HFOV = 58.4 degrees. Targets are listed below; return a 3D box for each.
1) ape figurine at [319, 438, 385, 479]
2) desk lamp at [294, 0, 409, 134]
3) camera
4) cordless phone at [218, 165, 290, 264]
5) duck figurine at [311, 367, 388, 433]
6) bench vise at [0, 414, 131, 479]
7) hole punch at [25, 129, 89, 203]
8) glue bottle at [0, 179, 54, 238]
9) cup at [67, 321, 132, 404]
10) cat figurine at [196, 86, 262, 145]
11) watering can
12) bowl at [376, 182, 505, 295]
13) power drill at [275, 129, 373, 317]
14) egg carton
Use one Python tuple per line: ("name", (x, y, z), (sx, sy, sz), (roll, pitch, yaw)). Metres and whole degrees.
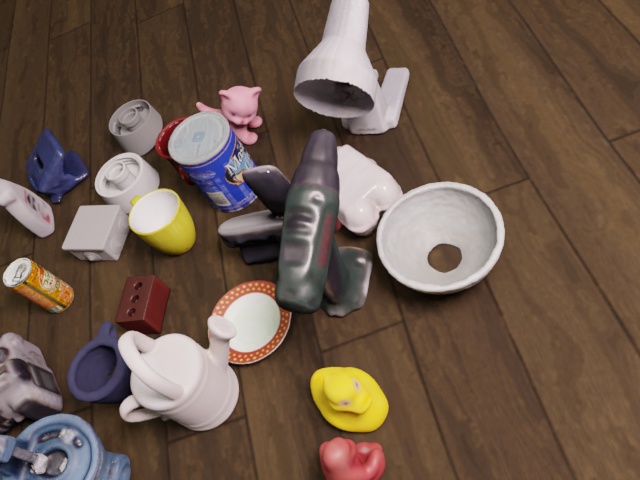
("ape figurine", (0.030, 0.255, 0.661), (0.077, 0.092, 0.076), (22, 70, 30))
("desk lamp", (0.052, -0.257, 0.890), (0.117, 0.214, 0.203), (4, 62, 23))
("camera", (-0.484, 0.231, 0.858), (0.137, 0.101, 0.142), (-40, 55, -6))
("cordless phone", (-0.091, -0.049, 0.833), (0.147, 0.185, 0.094), (-12, 57, 13))
("duck figurine", (0.028, 0.188, 0.707), (0.104, 0.086, 0.077), (24, 71, 30))
("bench vise", (-0.377, 0.285, 0.713), (0.207, 0.220, 0.121), (-19, 55, 9))
("hole punch", (-0.520, -0.143, 1.104), (0.101, 0.091, 0.108), (-41, 55, -7))
("glue bottle", (-0.547, -0.075, 1.023), (0.037, 0.173, 0.078), (-32, 55, 0))
("cup", (-0.293, 0.184, 0.820), (0.091, 0.095, 0.117), (-13, 57, 13))
("cat figurine", (-0.156, -0.228, 1.007), (0.127, 0.118, 0.067), (2, 61, 21))
("watering can", (-0.183, 0.165, 0.731), (0.100, 0.194, 0.173), (23, 70, 30))
("bowl", (0.164, 0.008, 0.773), (0.167, 0.075, 0.167), (-9, 58, 15))
("power drill", (0.007, 0.003, 0.752), (0.075, 0.209, 0.230), (1, 61, 21))
("egg carton", (0.049, -0.076, 0.870), (0.107, 0.070, 0.150), (-44, 56, -9))
